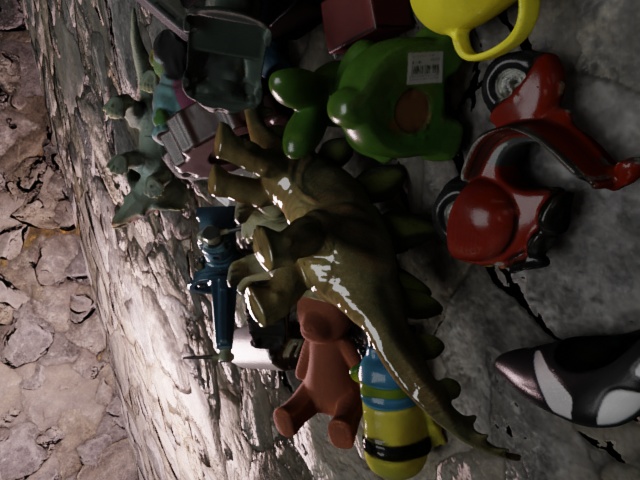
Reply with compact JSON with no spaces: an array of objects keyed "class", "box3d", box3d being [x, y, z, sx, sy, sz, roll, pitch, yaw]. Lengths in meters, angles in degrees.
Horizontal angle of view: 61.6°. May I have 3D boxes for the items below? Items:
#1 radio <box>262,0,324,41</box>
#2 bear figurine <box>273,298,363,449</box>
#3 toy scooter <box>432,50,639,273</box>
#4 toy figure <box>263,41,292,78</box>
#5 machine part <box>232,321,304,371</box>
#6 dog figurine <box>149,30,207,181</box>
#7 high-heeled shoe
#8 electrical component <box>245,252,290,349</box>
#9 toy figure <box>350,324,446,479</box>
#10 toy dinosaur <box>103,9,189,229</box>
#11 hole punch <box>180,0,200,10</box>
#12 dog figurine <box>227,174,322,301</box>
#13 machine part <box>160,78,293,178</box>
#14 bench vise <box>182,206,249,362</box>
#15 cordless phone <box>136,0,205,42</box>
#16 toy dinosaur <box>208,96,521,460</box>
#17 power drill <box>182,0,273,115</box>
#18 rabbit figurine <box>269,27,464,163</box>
[{"class":"radio","box3d":[-0.049,-0.356,0.606,0.131,0.073,0.229,-2,103,56]},{"class":"bear figurine","box3d":[0.005,0.145,0.694,0.120,0.132,0.195,4,113,26]},{"class":"toy scooter","box3d":[0.165,-0.043,0.414,0.135,0.075,0.183,41,130,40]},{"class":"toy figure","box3d":[-0.088,-0.270,0.717,0.064,0.057,0.154,-41,63,17]},{"class":"machine part","box3d":[-0.088,0.175,0.888,0.243,0.079,0.079,-21,86,58]},{"class":"dog figurine","box3d":[-0.219,-0.230,0.884,0.191,0.108,0.219,80,175,-62]},{"class":"high-heeled shoe","box3d":[0.216,0.050,0.373,0.249,0.086,0.145,-7,94,53]},{"class":"electrical component","box3d":[-0.070,0.076,0.779,0.114,0.058,0.134,97,178,-51]},{"class":"toy figure","box3d":[0.082,0.186,0.622,0.082,0.089,0.180,18,121,59]},{"class":"toy dinosaur","box3d":[-0.315,-0.205,1.025,0.192,0.131,0.404,-74,-6,-79]},{"class":"hole punch","box3d":[-0.138,-0.370,0.694,0.116,0.092,0.142,15,120,60]},{"class":"dog figurine","box3d":[-0.001,0.000,0.642,0.121,0.191,0.172,34,-120,-89]},{"class":"machine part","box3d":[-0.114,-0.140,0.702,0.179,0.179,0.056,-34,79,56]},{"class":"bench vise","box3d":[-0.155,0.072,0.865,0.223,0.129,0.240,128,141,-68]},{"class":"cordless phone","box3d":[-0.173,-0.384,0.766,0.184,0.146,0.089,-51,20,6]},{"class":"toy dinosaur","box3d":[0.021,0.005,0.528,0.471,0.198,0.105,66,153,24]},{"class":"power drill","box3d":[-0.084,-0.240,0.511,0.231,0.086,0.207,111,156,-51]},{"class":"rabbit figurine","box3d":[0.033,-0.128,0.521,0.170,0.159,0.121,34,141,60]}]
